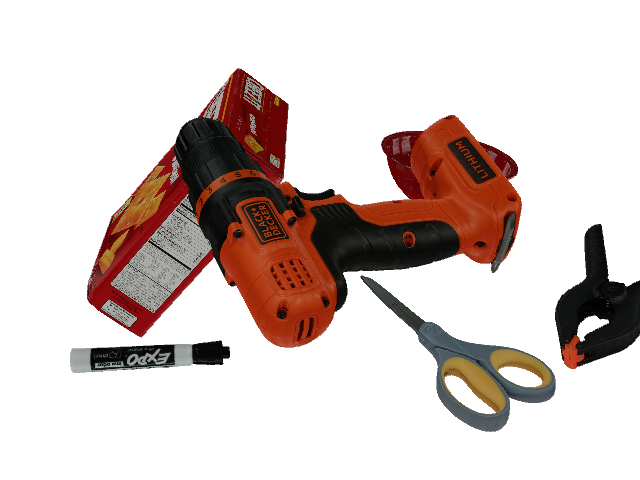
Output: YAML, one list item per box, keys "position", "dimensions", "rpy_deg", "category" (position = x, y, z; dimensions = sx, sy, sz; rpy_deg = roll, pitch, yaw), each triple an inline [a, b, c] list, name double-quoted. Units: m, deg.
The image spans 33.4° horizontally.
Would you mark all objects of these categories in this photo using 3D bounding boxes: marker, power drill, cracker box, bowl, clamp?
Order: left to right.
- position: [-0.130, 0.089, 0.821]
  dimensions: [0.121, 0.020, 0.020]
  rpy_deg: [-3, 0, -3]
  category: "marker"
- position: [-0.122, -0.039, 0.989]
  dimensions: [0.072, 0.214, 0.164]
  rpy_deg: [35, 24, -19]
  category: "cracker box"
- position: [0.015, -0.026, 0.672]
  dimensions: [0.187, 0.184, 0.057]
  rpy_deg: [-14, -39, -20]
  category: "power drill"
- position: [0.146, -0.076, 1.249]
  dimensions: [0.162, 0.055, 0.162]
  rpy_deg: [8, 24, -4]
  category: "bowl"
- position: [0.266, 0.049, 1.001]
  dimensions: [0.171, 0.039, 0.120]
  rpy_deg: [-36, 42, -27]
  category: "clamp"

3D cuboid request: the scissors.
- position: [0.106, 0.075, 0.815]
  dimensions: [0.096, 0.016, 0.202]
  rpy_deg: [-6, 31, -15]
  category: "scissors"
